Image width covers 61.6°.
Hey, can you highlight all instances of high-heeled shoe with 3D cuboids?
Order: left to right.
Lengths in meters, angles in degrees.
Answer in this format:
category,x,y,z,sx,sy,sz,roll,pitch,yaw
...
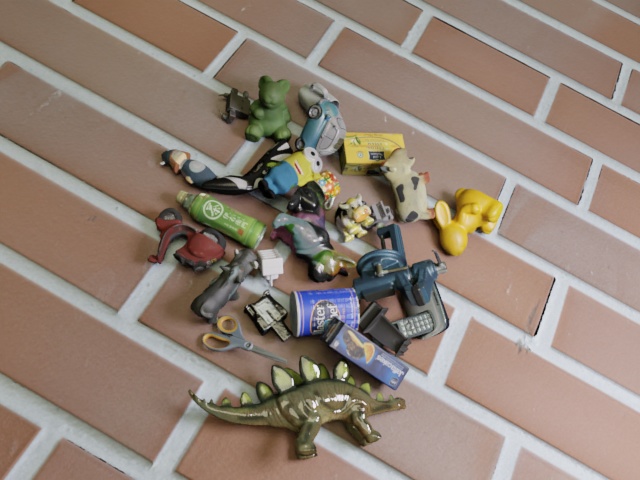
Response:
category,x,y,z,sx,sy,sz,roll,pitch,yaw
high-heeled shoe,-0.174,-0.187,1.335,0.249,0.086,0.145,-2,85,-31

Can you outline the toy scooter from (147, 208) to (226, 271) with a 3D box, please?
category,x,y,z,sx,sy,sz,roll,pitch,yaw
toy scooter,-0.315,0.016,1.231,0.184,0.075,0.135,28,63,6

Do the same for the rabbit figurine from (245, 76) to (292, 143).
category,x,y,z,sx,sy,sz,roll,pitch,yaw
rabbit figurine,-0.118,-0.347,1.382,0.121,0.170,0.159,11,65,-7

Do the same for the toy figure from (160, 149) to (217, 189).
category,x,y,z,sx,sy,sz,roll,pitch,yaw
toy figure,-0.328,-0.182,1.331,0.154,0.057,0.064,34,25,7

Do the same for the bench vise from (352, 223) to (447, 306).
category,x,y,z,sx,sy,sz,roll,pitch,yaw
bench vise,0.178,0.044,1.258,0.224,0.128,0.241,-25,44,22

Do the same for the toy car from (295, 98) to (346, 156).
category,x,y,z,sx,sy,sz,roll,pitch,yaw
toy car,0.012,-0.274,1.379,0.103,0.109,0.161,30,100,19

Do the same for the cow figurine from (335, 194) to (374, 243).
category,x,y,z,sx,sy,sz,roll,pitch,yaw
cow figurine,0.077,-0.064,1.293,0.068,0.167,0.098,-25,74,-15

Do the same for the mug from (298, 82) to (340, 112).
category,x,y,z,sx,sy,sz,roll,pitch,yaw
mug,-0.012,-0.382,1.460,0.081,0.109,0.107,-40,67,-16

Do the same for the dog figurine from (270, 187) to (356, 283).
category,x,y,z,sx,sy,sz,roll,pitch,yaw
dog figurine,-0.003,-0.004,1.288,0.219,0.108,0.191,35,61,0

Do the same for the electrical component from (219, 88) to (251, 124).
category,x,y,z,sx,sy,sz,roll,pitch,yaw
electrical component,-0.229,-0.359,1.438,0.078,0.045,0.102,12,63,-37

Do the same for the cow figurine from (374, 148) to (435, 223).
category,x,y,z,sx,sy,sz,roll,pitch,yaw
cow figurine,0.215,-0.138,1.373,0.127,0.085,0.194,-12,98,-11

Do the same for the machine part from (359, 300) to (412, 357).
category,x,y,z,sx,sy,sz,roll,pitch,yaw
machine part,0.147,0.204,1.224,0.084,0.039,0.139,-44,62,-3

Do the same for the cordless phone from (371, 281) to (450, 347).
category,x,y,z,sx,sy,sz,roll,pitch,yaw
cordless phone,0.199,0.171,1.268,0.184,0.088,0.146,-17,69,2

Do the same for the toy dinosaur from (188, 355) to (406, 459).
category,x,y,z,sx,sy,sz,roll,pitch,yaw
toy dinosaur,-0.029,0.350,1.125,0.471,0.105,0.198,-1,58,-21

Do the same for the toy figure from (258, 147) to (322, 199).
category,x,y,z,sx,sy,sz,roll,pitch,yaw
toy figure,-0.075,-0.167,1.309,0.180,0.082,0.089,-37,40,-25

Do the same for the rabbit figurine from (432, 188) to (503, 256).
category,x,y,z,sx,sy,sz,roll,pitch,yaw
rabbit figurine,0.363,-0.045,1.376,0.162,0.122,0.173,33,83,8

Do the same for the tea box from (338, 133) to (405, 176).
category,x,y,z,sx,sy,sz,roll,pitch,yaw
tea box,0.139,-0.229,1.436,0.170,0.068,0.098,-2,66,-13

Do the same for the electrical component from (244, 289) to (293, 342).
category,x,y,z,sx,sy,sz,roll,pitch,yaw
electrical component,-0.109,0.178,1.212,0.075,0.047,0.119,-39,79,-23

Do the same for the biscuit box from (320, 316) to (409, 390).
category,x,y,z,sx,sy,sz,roll,pitch,yaw
biscuit box,0.099,0.248,1.166,0.202,0.059,0.063,37,82,-21

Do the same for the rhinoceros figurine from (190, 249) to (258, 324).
category,x,y,z,sx,sy,sz,roll,pitch,yaw
rhinoceros figurine,-0.212,0.097,1.193,0.073,0.112,0.190,34,60,9
